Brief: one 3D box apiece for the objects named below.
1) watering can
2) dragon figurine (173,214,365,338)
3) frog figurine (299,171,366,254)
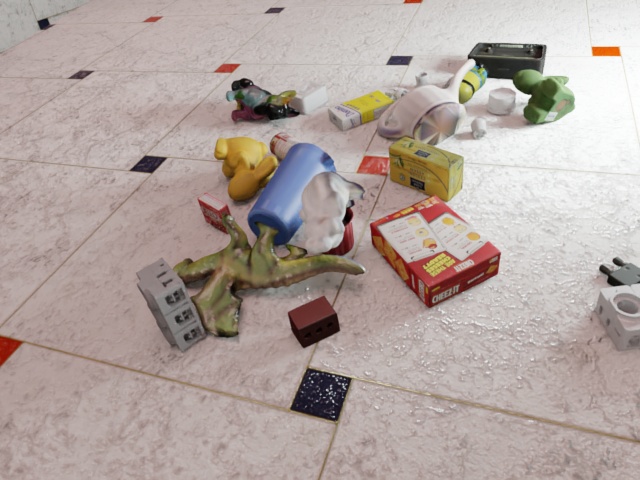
[{"bbox_3d":[0.322,-0.377,1.417,0.347,0.102,0.229,-32,40,2],"label":"watering can"},{"bbox_3d":[-0.137,0.087,1.019,0.412,0.119,0.247,15,63,30],"label":"dragon figurine"},{"bbox_3d":[0.003,-0.050,0.992,0.162,0.121,0.137,-52,22,-26],"label":"frog figurine"}]
